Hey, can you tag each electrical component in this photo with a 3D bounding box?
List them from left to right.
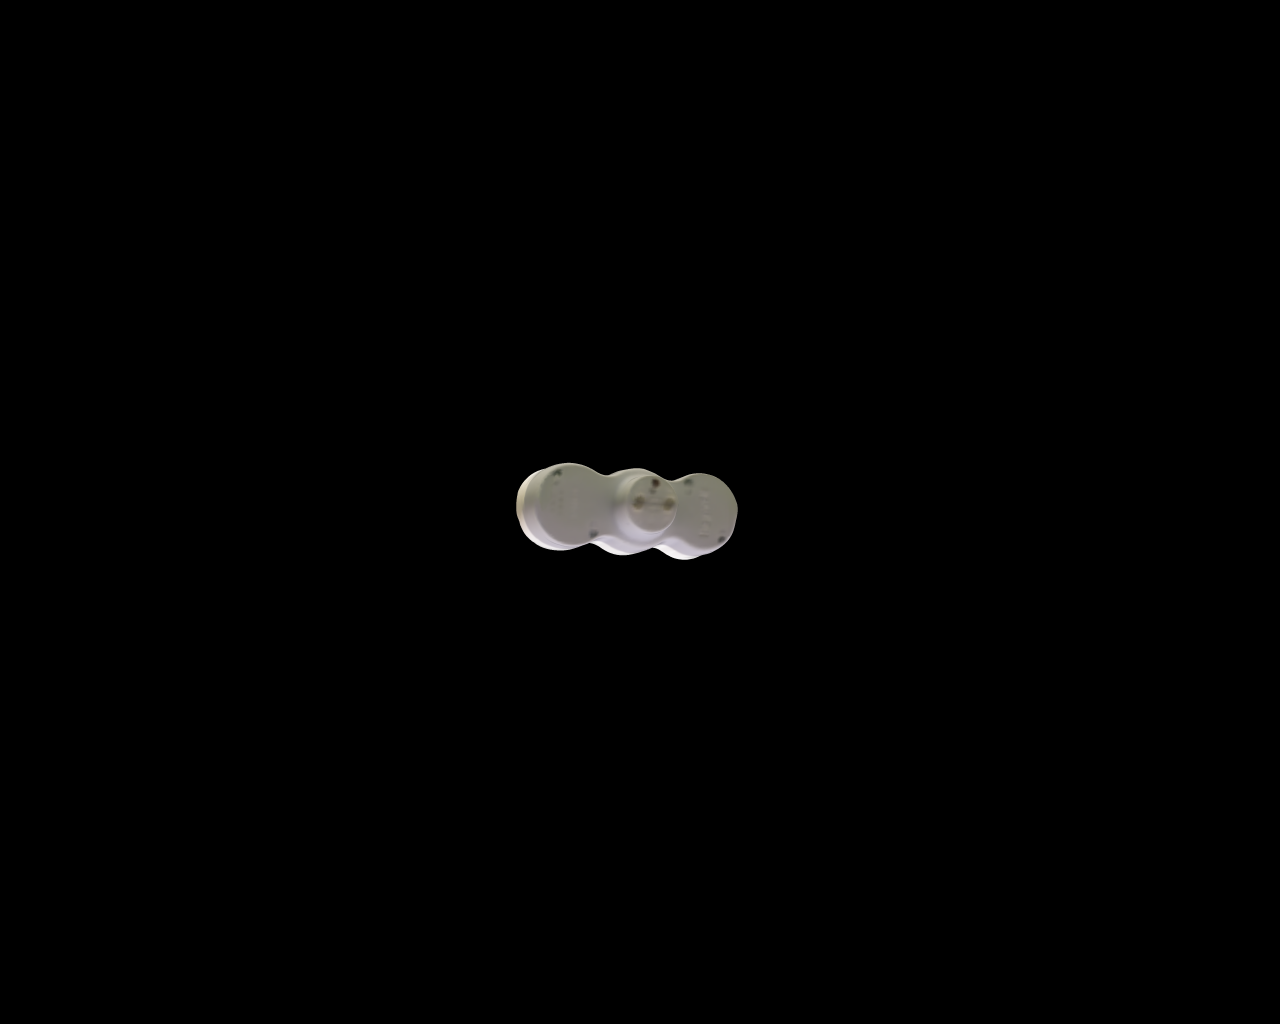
[{"bbox_3d":[0.001,-0.003,0.650,0.138,0.052,0.073,5,-11,-24],"label":"electrical component"}]
